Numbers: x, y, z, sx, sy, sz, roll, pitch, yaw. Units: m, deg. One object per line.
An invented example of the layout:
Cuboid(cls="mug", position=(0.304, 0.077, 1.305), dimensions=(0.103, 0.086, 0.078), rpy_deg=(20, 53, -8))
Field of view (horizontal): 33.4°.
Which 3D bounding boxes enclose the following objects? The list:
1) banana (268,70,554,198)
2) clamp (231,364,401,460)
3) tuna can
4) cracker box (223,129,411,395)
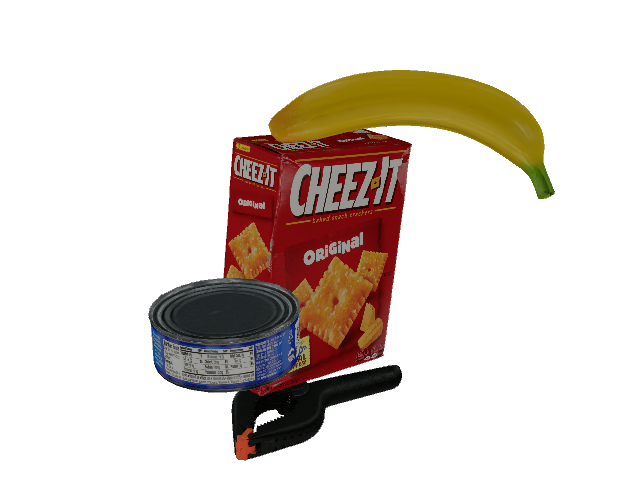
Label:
Cuboid(cls="banana", position=(0.067, -0.082, 0.715), dimensions=(0.197, 0.069, 0.037), rpy_deg=(11, -21, -2))
Cuboid(cls="clamp", position=(-0.018, 0.160, 1.091), dimensions=(0.165, 0.036, 0.209), rpy_deg=(12, 28, 18))
Cuboid(cls="tuna can", position=(-0.054, 0.053, 0.610), dimensions=(0.086, 0.034, 0.086), rpy_deg=(-1, 21, 0))
Cuboid(cls="cracker box", position=(-0.004, 0.015, 0.950), dimensions=(0.163, 0.214, 0.072), rpy_deg=(-10, 23, -44))
